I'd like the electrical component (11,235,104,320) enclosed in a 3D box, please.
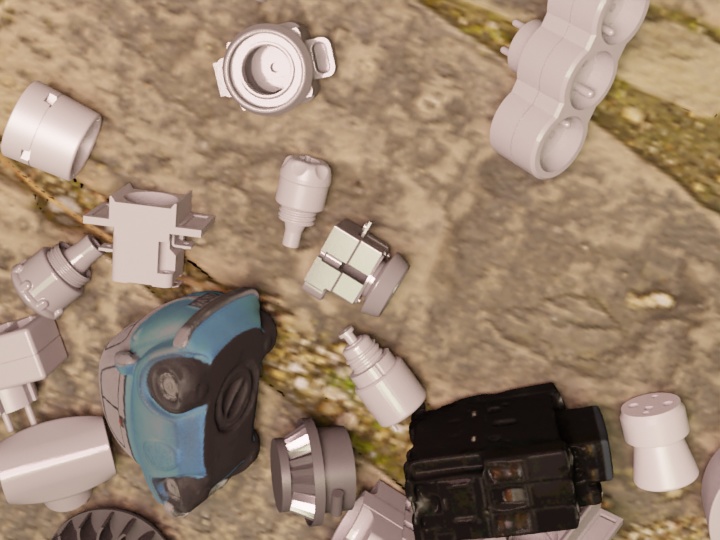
[{"bbox_3d":[-0.207,0.001,0.750,0.062,0.048,0.048,-38,98,6],"label":"electrical component"}]

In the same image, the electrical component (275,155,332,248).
[{"bbox_3d":[-0.041,-0.045,0.727,0.035,0.035,0.061,14,107,2],"label":"electrical component"}]

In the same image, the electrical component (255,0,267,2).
[{"bbox_3d":[-0.067,-0.200,0.689,0.040,0.040,0.046,26,111,-2],"label":"electrical component"}]

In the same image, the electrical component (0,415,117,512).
[{"bbox_3d":[-0.217,0.149,0.783,0.077,0.043,0.079,-14,134,-14],"label":"electrical component"}]

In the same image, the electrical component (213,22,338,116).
[{"bbox_3d":[-0.057,-0.130,0.696,0.078,0.057,0.058,-10,103,8],"label":"electrical component"}]

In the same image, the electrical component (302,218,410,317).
[{"bbox_3d":[0.000,0.000,0.730,0.055,0.048,0.066,32,105,5],"label":"electrical component"}]

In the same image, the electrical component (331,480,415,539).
[{"bbox_3d":[-0.011,0.234,0.766,0.062,0.089,0.150,33,105,-3],"label":"electrical component"}]

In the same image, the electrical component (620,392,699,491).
[{"bbox_3d":[0.206,0.118,0.740,0.045,0.045,0.055,-13,102,8],"label":"electrical component"}]

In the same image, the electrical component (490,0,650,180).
[{"bbox_3d":[0.119,-0.135,0.681,0.074,0.052,0.138,39,117,36],"label":"electrical component"}]

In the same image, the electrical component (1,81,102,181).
[{"bbox_3d":[-0.206,-0.092,0.721,0.047,0.055,0.055,25,105,-5],"label":"electrical component"}]

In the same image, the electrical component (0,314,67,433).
[{"bbox_3d":[-0.255,0.080,0.772,0.083,0.047,0.075,-15,102,9],"label":"electrical component"}]

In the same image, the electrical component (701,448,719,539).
[{"bbox_3d":[0.287,0.157,0.733,0.108,0.060,0.108,1,107,5],"label":"electrical component"}]

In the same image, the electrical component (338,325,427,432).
[{"bbox_3d":[0.013,0.073,0.748,0.040,0.040,0.078,-35,99,12],"label":"electrical component"}]

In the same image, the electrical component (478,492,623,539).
[{"bbox_3d":[0.113,0.198,0.724,0.079,0.121,0.063,22,129,30],"label":"electrical component"}]

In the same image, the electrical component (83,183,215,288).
[{"bbox_3d":[-0.144,-0.023,0.739,0.081,0.042,0.063,7,108,4],"label":"electrical component"}]
